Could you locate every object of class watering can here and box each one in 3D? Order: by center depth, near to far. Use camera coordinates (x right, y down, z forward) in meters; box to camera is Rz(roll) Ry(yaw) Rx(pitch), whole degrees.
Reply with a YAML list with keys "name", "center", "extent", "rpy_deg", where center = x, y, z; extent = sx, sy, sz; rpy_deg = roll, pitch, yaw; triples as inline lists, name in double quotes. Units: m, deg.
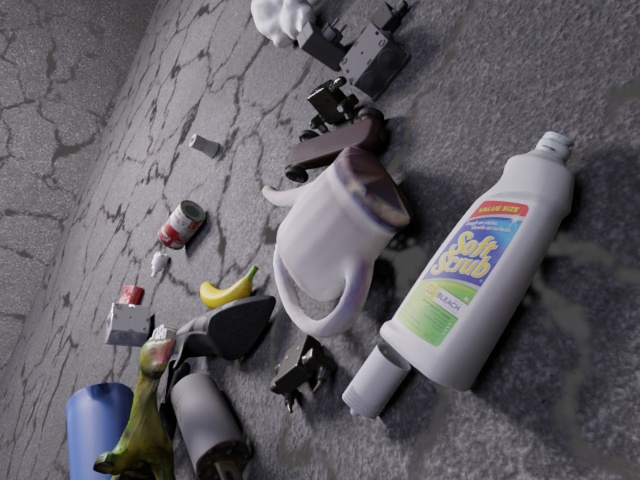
- name: "watering can"
  center: [0.002, -0.035, 0.703]
  extent: [0.221, 0.103, 0.355]
  rpy_deg: [-48, 37, 22]

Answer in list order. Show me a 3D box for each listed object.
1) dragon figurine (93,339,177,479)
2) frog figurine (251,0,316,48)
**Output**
- name: "dragon figurine"
  center: [-0.273, 0.321, 0.817]
  extent: [0.248, 0.122, 0.401]
  rpy_deg: [-101, 24, -55]
- name: "frog figurine"
  center: [-0.076, -0.472, 1.096]
  extent: [0.134, 0.123, 0.163]
  rpy_deg: [99, 154, -45]
